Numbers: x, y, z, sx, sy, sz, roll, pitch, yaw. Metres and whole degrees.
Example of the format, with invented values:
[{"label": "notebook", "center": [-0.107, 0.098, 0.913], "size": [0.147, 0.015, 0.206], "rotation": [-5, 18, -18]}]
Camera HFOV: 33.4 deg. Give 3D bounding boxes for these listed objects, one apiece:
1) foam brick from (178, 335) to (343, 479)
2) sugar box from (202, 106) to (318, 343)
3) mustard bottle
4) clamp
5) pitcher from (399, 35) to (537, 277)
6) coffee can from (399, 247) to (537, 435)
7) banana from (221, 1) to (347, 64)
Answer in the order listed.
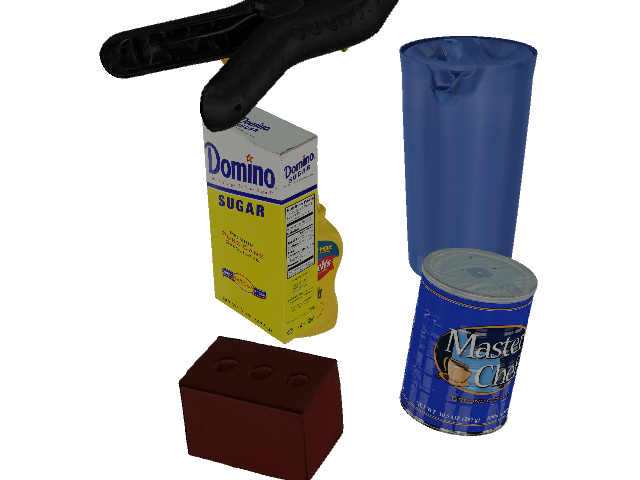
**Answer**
[{"label": "foam brick", "center": [-0.033, 0.095, 0.603], "size": [0.078, 0.051, 0.053], "rotation": [9, 29, 21]}, {"label": "sugar box", "center": [-0.047, -0.014, 0.843], "size": [0.048, 0.176, 0.093], "rotation": [-31, 43, -34]}, {"label": "mustard bottle", "center": [-0.020, 0.027, 1.334], "size": [0.096, 0.192, 0.058], "rotation": [-6, 27, -21]}, {"label": "clamp", "center": [-0.022, -0.109, 0.568], "size": [0.171, 0.039, 0.120], "rotation": [-26, 43, -16]}, {"label": "pitcher", "center": [0.150, -0.085, 1.093], "size": [0.149, 0.243, 0.145], "rotation": [-10, 25, -19]}, {"label": "coffee can", "center": [0.133, 0.091, 0.971], "size": [0.103, 0.140, 0.103], "rotation": [6, 22, -3]}, {"label": "banana", "center": [-0.043, -0.196, 0.976], "size": [0.070, 0.037, 0.197], "rotation": [39, 32, 19]}]
